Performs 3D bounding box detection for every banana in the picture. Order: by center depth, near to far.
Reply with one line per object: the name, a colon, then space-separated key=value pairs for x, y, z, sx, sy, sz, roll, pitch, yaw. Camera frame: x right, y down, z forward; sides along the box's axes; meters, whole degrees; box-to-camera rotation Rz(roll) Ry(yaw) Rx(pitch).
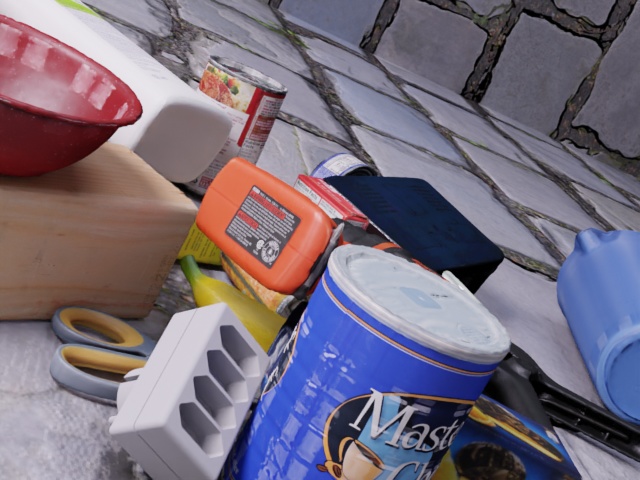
banana: x=-0.009 y=0.071 z=0.726 sx=0.197 sy=0.037 sz=0.069 roll=29 pitch=39 yaw=-22

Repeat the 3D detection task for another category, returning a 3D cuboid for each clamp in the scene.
clamp: x=0.173 y=0.122 z=0.884 sx=0.164 sy=0.036 sz=0.210 roll=14 pitch=20 yaw=-39

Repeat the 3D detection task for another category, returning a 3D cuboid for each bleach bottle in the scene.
bleach bottle: x=-0.183 y=-0.147 z=0.820 sx=0.251 sy=0.068 sz=0.102 roll=43 pitch=12 yaw=25

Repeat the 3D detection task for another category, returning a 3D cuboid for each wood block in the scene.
wood block: x=-0.186 y=-0.012 z=0.640 sx=0.091 sy=0.090 sz=0.205 roll=38 pitch=19 yaw=32

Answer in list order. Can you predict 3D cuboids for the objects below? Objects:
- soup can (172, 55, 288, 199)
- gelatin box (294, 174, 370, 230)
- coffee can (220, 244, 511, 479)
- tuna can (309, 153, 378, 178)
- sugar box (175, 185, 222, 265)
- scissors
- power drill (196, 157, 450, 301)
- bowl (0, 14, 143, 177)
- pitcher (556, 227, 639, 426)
soup can: x=-0.076 y=-0.087 z=0.853 sx=0.068 sy=0.102 sz=0.068 roll=23 pitch=15 yaw=-7
gelatin box: x=-0.006 y=0.001 z=0.884 sx=0.030 sy=0.089 sz=0.073 roll=11 pitch=22 yaw=-42
coffee can: x=0.022 y=0.088 z=0.563 sx=0.102 sy=0.140 sz=0.103 roll=25 pitch=16 yaw=-8
tuna can: x=0.018 y=-0.044 z=1.069 sx=0.034 sy=0.086 sz=0.085 roll=35 pitch=18 yaw=31
sugar box: x=-0.146 y=-0.026 z=0.828 sx=0.175 sy=0.048 sz=0.093 roll=8 pitch=23 yaw=-42
scissors: x=-0.082 y=0.078 z=0.661 sx=0.201 sy=0.016 sz=0.096 roll=13 pitch=21 yaw=-43
power drill: x=0.010 y=0.010 z=0.701 sx=0.187 sy=0.057 sz=0.185 roll=25 pitch=6 yaw=-45
bowl: x=-0.183 y=-0.081 z=0.592 sx=0.162 sy=0.055 sz=0.162 roll=25 pitch=17 yaw=-8
pitcher: x=0.322 y=0.095 z=1.070 sx=0.149 sy=0.145 sz=0.242 roll=15 pitch=20 yaw=2
